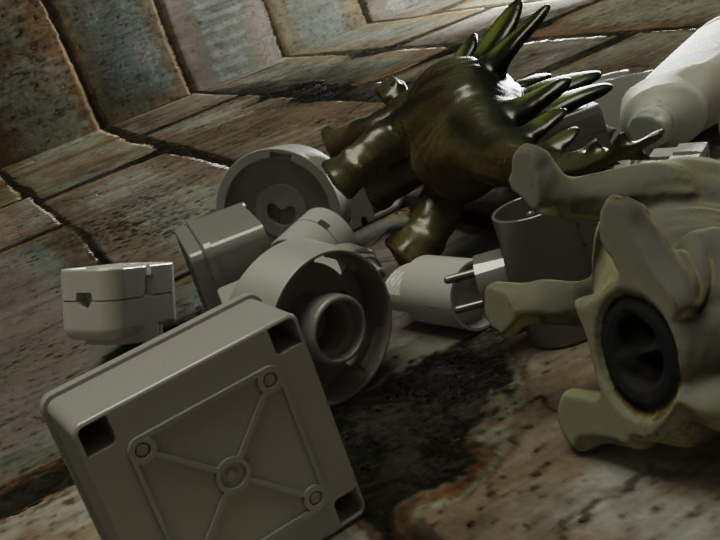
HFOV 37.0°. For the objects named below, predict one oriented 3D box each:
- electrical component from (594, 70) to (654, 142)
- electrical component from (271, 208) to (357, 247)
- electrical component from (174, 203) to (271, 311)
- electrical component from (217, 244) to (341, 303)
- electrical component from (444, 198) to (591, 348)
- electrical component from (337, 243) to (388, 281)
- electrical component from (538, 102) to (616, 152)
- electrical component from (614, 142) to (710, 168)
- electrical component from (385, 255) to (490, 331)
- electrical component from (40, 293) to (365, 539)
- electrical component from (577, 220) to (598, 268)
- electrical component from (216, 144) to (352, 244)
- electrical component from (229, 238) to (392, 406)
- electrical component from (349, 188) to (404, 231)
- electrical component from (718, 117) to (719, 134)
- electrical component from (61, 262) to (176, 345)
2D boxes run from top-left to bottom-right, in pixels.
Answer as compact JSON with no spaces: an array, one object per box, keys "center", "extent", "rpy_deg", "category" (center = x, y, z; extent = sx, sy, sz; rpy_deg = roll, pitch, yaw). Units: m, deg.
[{"center":[0.226,-0.143,0.962],"extent":[0.099,0.064,0.099],"rpy_deg":[-12,5,1],"category":"electrical component"},{"center":[-0.037,-0.013,0.834],"extent":[0.055,0.055,0.047],"rpy_deg":[-4,27,43],"category":"electrical component"},{"center":[-0.098,0.000,0.817],"extent":[0.057,0.078,0.113],"rpy_deg":[-22,17,-10],"category":"electrical component"},{"center":[-0.042,0.028,0.718],"extent":[0.100,0.048,0.099],"rpy_deg":[-22,17,-7],"category":"electrical component"},{"center":[0.087,0.004,0.598],"extent":[0.079,0.077,0.043],"rpy_deg":[-16,18,13],"category":"electrical component"},{"center":[0.000,0.000,0.783],"extent":[0.035,0.035,0.061],"rpy_deg":[-28,21,-24],"category":"electrical component"},{"center":[0.164,-0.109,0.889],"extent":[0.096,0.061,0.061],"rpy_deg":[-21,17,-1],"category":"electrical component"},{"center":[0.203,-0.060,0.724],"extent":[0.055,0.048,0.066],"rpy_deg":[0,25,30],"category":"electrical component"},{"center":[0.048,0.012,0.675],"extent":[0.043,0.043,0.081],"rpy_deg":[-30,19,-29],"category":"electrical component"},{"center":[-0.067,0.083,0.477],"extent":[0.109,0.108,0.056],"rpy_deg":[-28,21,-24],"category":"electrical component"},{"center":[0.139,-0.027,0.693],"extent":[0.045,0.045,0.055],"rpy_deg":[-19,17,2],"category":"electrical component"},{"center":[-0.059,-0.054,0.899],"extent":[0.108,0.108,0.060],"rpy_deg":[-14,12,20],"category":"electrical component"},{"center":[-0.031,0.031,0.623],"extent":[0.099,0.099,0.064],"rpy_deg":[-32,27,-34],"category":"electrical component"},{"center":[-0.017,-0.068,0.977],"extent":[0.095,0.053,0.059],"rpy_deg":[-27,18,-22],"category":"electrical component"},{"center":[0.299,-0.110,0.778],"extent":[0.065,0.044,0.044],"rpy_deg":[-22,16,-24],"category":"electrical component"},{"center":[-0.187,0.026,0.840],"extent":[0.054,0.059,0.095],"rpy_deg":[-1,3,21],"category":"electrical component"}]
